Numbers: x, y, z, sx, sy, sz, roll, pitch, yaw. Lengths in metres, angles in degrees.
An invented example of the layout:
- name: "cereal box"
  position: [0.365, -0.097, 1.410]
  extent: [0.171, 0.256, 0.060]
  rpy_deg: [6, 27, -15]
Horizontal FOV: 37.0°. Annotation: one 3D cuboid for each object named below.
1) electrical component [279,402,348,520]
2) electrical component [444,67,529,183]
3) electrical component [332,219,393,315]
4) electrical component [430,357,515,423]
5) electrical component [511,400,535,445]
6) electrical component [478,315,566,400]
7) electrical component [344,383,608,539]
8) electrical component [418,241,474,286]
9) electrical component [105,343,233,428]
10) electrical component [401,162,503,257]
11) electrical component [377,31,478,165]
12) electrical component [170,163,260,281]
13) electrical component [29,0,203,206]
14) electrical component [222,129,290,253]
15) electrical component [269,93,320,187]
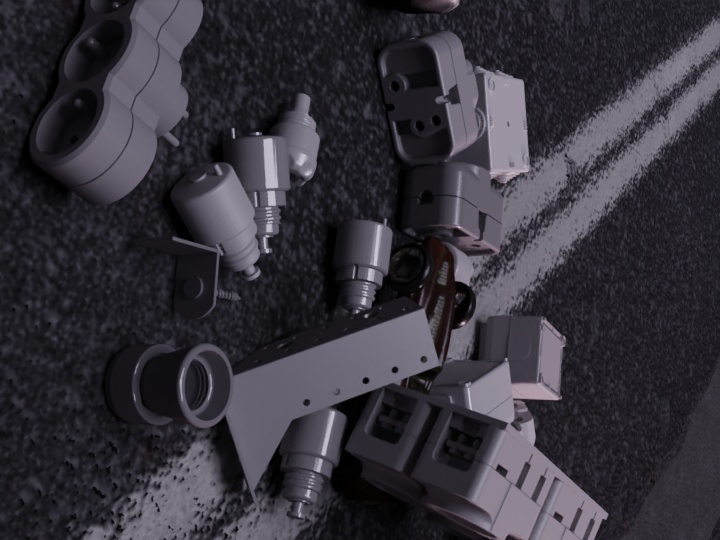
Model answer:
- name: "electrical component"
  position: [-0.034, 0.123, 0.701]
  extent: [0.040, 0.040, 0.078]
  rpy_deg: [42, 53, -49]
- name: "electrical component"
  position: [0.109, -0.125, 0.942]
  extent: [0.100, 0.048, 0.099]
  rpy_deg: [-8, 94, -58]
- name: "electrical component"
  position: [0.000, 0.000, 0.764]
  extent: [0.040, 0.040, 0.078]
  rpy_deg: [28, 64, -54]
- name: "electrical component"
  position: [0.076, 0.111, 0.857]
  extent: [0.096, 0.062, 0.061]
  rpy_deg: [-20, 105, -57]
- name: "electrical component"
  position: [0.123, 0.151, 0.927]
  extent: [0.078, 0.058, 0.057]
  rpy_deg: [-110, -170, -74]
- name: "electrical component"
  position: [0.149, 0.082, 0.983]
  extent: [0.096, 0.061, 0.061]
  rpy_deg: [36, 58, -61]
- name: "electrical component"
  position: [0.082, 0.149, 0.736]
  extent: [0.186, 0.105, 0.060]
  rpy_deg: [43, 68, -48]
- name: "electrical component"
  position: [0.060, -0.003, 0.859]
  extent: [0.062, 0.043, 0.043]
  rpy_deg: [30, 62, -51]
- name: "electrical component"
  position: [-0.103, 0.062, 0.580]
  extent: [0.045, 0.055, 0.045]
  rpy_deg: [7, 82, -57]
- name: "electrical component"
  position: [0.077, -0.051, 0.878]
  extent: [0.095, 0.054, 0.059]
  rpy_deg: [25, 67, -55]
- name: "electrical component"
  position: [0.057, -0.138, 0.854]
  extent: [0.059, 0.054, 0.095]
  rpy_deg: [-34, 116, -54]
- name: "electrical component"
  position: [-0.081, -0.027, 0.637]
  extent: [0.040, 0.040, 0.078]
  rpy_deg: [-59, 134, -42]
- name: "electrical component"
  position: [-0.117, -0.094, 0.573]
  extent: [0.074, 0.052, 0.138]
  rpy_deg: [43, 52, -48]
- name: "electrical component"
  position: [-0.063, -0.049, 0.667]
  extent: [0.040, 0.040, 0.078]
  rpy_deg: [-7, 93, -58]
- name: "electrical component"
  position: [-0.043, -0.088, 0.709]
  extent: [0.035, 0.035, 0.061]
  rpy_deg: [40, 52, -50]
